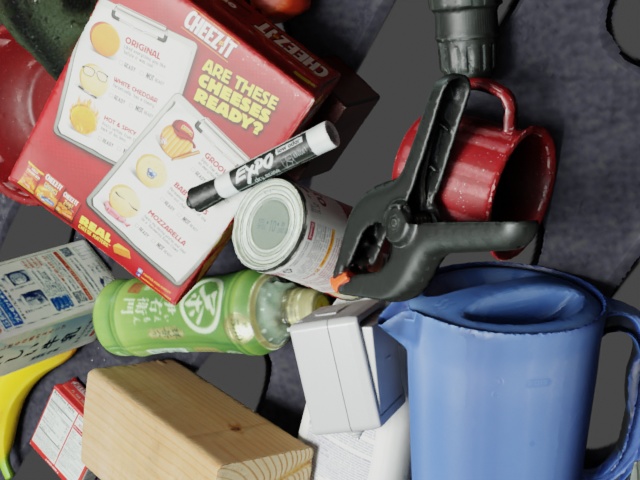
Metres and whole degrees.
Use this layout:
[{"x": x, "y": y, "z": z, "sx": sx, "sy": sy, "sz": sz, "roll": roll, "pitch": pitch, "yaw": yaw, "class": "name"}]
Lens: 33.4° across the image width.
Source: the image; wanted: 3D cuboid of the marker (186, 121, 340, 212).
[{"x": -0.042, "y": -0.048, "z": 0.721, "sx": 0.121, "sy": 0.020, "sz": 0.020, "roll": -24, "pitch": 89, "yaw": 26, "class": "marker"}]

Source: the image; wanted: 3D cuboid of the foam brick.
[{"x": -0.003, "y": -0.092, "z": 0.805, "sx": 0.053, "sy": 0.051, "sz": 0.078, "roll": 45, "pitch": 123, "yaw": 14, "class": "foam brick"}]

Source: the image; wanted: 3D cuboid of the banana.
[{"x": -0.298, "y": 0.152, "z": 1.074, "sx": 0.070, "sy": 0.037, "sz": 0.198, "roll": 36, "pitch": 120, "yaw": 11, "class": "banana"}]

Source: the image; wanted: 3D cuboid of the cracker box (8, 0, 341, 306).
[{"x": -0.110, "y": -0.081, "z": 0.784, "sx": 0.164, "sy": 0.072, "sz": 0.214, "roll": 37, "pitch": 121, "yaw": 1, "class": "cracker box"}]

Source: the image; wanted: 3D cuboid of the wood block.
[{"x": -0.108, "y": 0.177, "z": 0.878, "sx": 0.206, "sy": 0.090, "sz": 0.090, "roll": 22, "pitch": 109, "yaw": 49, "class": "wood block"}]

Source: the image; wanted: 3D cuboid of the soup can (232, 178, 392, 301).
[{"x": -0.005, "y": 0.001, "z": 0.758, "sx": 0.069, "sy": 0.102, "sz": 0.068, "roll": -13, "pitch": 68, "yaw": 37, "class": "soup can"}]

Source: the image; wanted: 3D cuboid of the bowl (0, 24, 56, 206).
[{"x": -0.249, "y": -0.114, "z": 0.958, "sx": 0.162, "sy": 0.055, "sz": 0.162, "roll": 9, "pitch": 107, "yaw": 31, "class": "bowl"}]

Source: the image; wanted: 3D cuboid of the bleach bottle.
[{"x": 0.041, "y": 0.127, "z": 0.827, "sx": 0.103, "sy": 0.068, "sz": 0.251, "roll": 23, "pitch": 112, "yaw": 26, "class": "bleach bottle"}]

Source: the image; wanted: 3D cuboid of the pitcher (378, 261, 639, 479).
[{"x": 0.133, "y": 0.145, "z": 0.740, "sx": 0.149, "sy": 0.144, "sz": 0.243, "roll": 17, "pitch": 115, "yaw": 42, "class": "pitcher"}]

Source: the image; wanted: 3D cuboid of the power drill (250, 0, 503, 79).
[{"x": 0.039, "y": -0.195, "z": 0.748, "sx": 0.188, "sy": 0.057, "sz": 0.184, "roll": 2, "pitch": 102, "yaw": 31, "class": "power drill"}]

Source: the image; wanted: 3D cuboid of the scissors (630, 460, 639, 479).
[{"x": 0.235, "y": 0.252, "z": 0.747, "sx": 0.096, "sy": 0.016, "sz": 0.202, "roll": 24, "pitch": 121, "yaw": 22, "class": "scissors"}]

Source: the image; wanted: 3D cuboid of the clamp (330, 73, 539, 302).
[{"x": 0.067, "y": -0.006, "z": 0.674, "sx": 0.172, "sy": 0.039, "sz": 0.120, "roll": -57, "pitch": 42, "yaw": 38, "class": "clamp"}]

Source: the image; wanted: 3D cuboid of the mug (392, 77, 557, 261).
[{"x": 0.103, "y": -0.052, "z": 0.720, "sx": 0.082, "sy": 0.093, "sz": 0.117, "roll": 20, "pitch": 123, "yaw": 33, "class": "mug"}]

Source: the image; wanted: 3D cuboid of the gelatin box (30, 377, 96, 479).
[{"x": -0.240, "y": 0.191, "z": 1.049, "sx": 0.073, "sy": 0.030, "sz": 0.089, "roll": 41, "pitch": 121, "yaw": 19, "class": "gelatin box"}]
